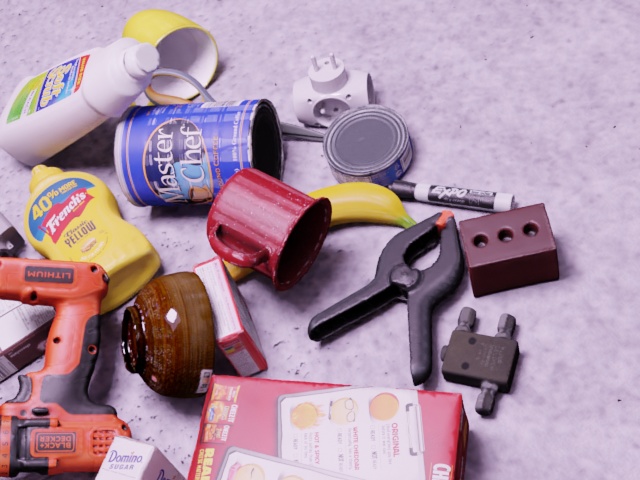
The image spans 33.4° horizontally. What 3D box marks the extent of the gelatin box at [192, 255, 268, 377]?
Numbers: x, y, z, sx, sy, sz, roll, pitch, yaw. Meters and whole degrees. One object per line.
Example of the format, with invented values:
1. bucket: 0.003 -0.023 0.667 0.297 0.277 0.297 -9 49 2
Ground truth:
1. gelatin box: -0.082 0.069 0.956 0.030 0.073 0.089 -23 54 1

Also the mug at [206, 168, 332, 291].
1. mug: -0.053 -0.008 0.946 0.082 0.093 0.117 28 36 19

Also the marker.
1. marker: 0.122 -0.041 1.002 0.121 0.020 0.020 9 60 21

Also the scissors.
1. scissors: -0.098 -0.110 1.108 0.202 0.096 0.016 27 23 4

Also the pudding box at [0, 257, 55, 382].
1. pudding box: -0.308 0.083 1.038 0.113 0.039 0.090 -33 53 -9

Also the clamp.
1. clamp: 0.067 0.043 0.951 0.120 0.039 0.171 16 58 19

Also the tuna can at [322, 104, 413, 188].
1. tuna can: 0.048 -0.090 1.048 0.086 0.033 0.086 -8 56 12

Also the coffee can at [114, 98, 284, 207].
1. coffee can: -0.117 -0.085 1.051 0.140 0.102 0.102 -1 57 16

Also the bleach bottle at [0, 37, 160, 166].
1. bleach bottle: -0.238 -0.151 1.079 0.251 0.068 0.102 -17 46 47

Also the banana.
1. banana: -0.006 -0.014 1.012 0.198 0.037 0.069 -15 54 7

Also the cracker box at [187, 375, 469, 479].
1. cracker box: 0.003 0.201 0.845 0.214 0.072 0.164 2 60 17

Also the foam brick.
1. foam brick: 0.165 0.009 0.936 0.078 0.051 0.053 -13 54 8

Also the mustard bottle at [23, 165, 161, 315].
1. mustard bottle: -0.243 -0.014 1.070 0.096 0.058 0.192 -39 55 -5

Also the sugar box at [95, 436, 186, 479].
1. sugar box: -0.166 0.255 0.846 0.048 0.093 0.176 8 59 21

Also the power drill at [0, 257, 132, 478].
1. power drill: -0.256 0.112 0.930 0.184 0.057 0.187 3 74 -17
